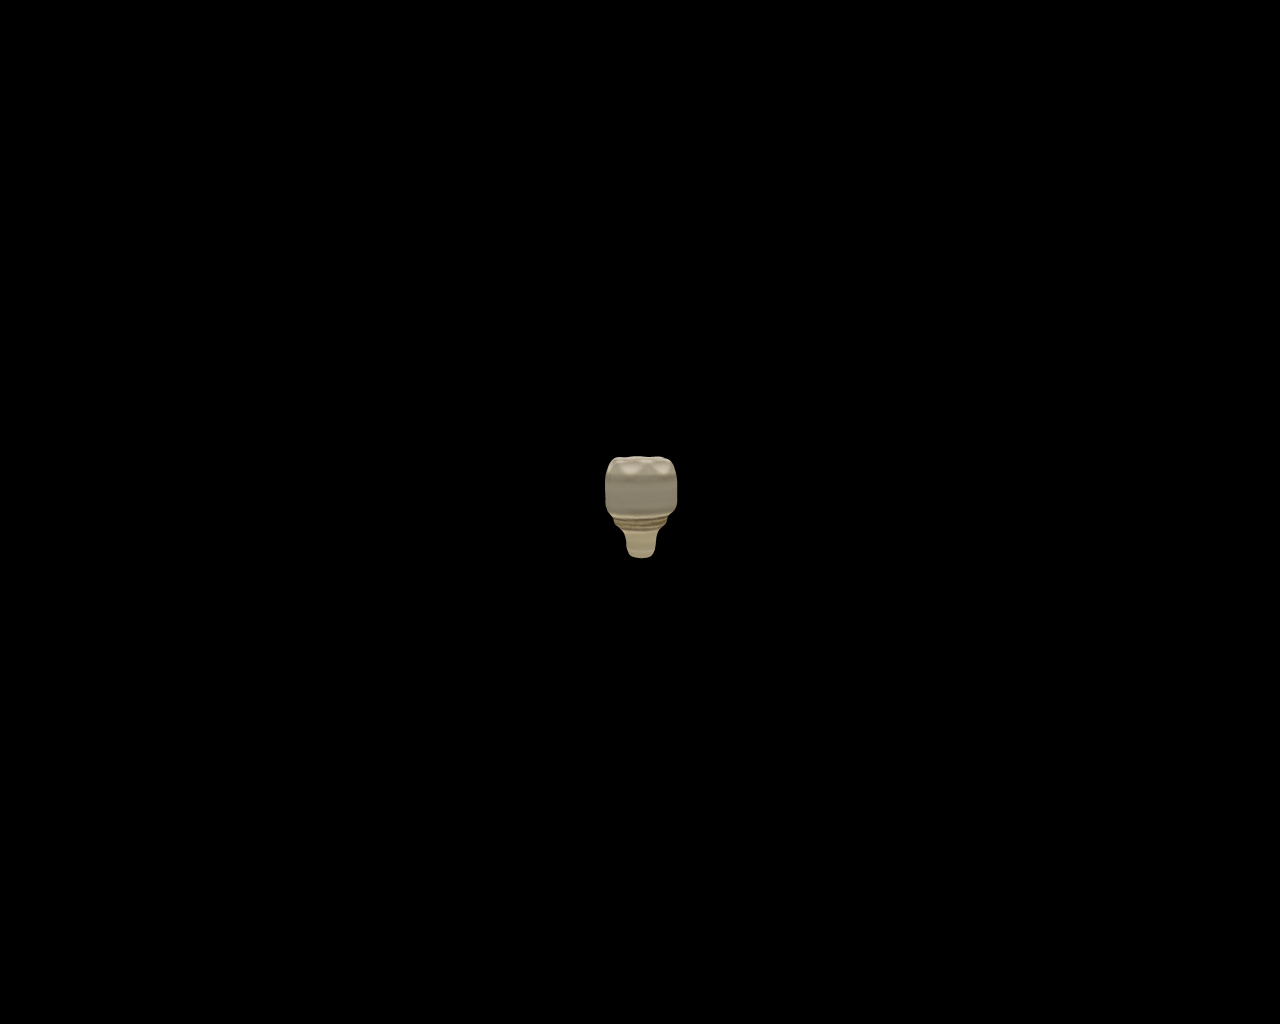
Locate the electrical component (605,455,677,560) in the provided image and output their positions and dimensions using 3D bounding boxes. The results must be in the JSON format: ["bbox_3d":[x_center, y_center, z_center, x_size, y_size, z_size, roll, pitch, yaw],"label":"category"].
[{"bbox_3d":[0.001,-0.003,0.650,0.043,0.062,0.043,0,8,0],"label":"electrical component"}]
